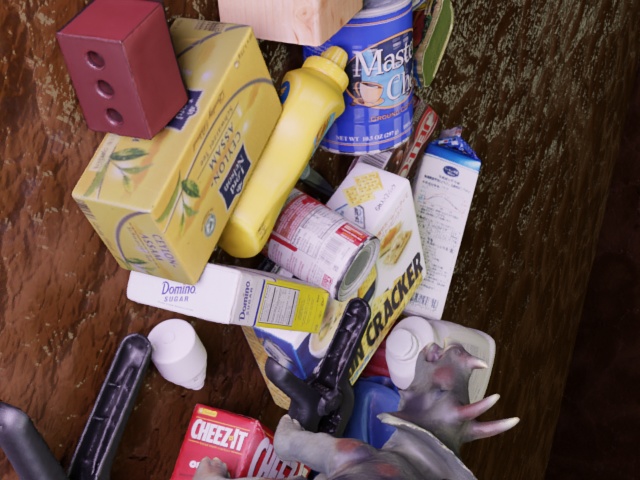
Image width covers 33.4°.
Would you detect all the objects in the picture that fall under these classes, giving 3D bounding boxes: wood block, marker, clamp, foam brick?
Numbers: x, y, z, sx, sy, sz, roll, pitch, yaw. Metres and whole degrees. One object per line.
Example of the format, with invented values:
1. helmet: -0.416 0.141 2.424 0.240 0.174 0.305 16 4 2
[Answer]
1. wood block: -0.026 -0.263 0.803 0.090 0.091 0.206 -50 145 -48
2. marker: -0.032 0.004 0.998 0.121 0.020 0.020 -56 149 -30
3. clamp: 0.007 0.132 0.978 0.120 0.039 0.171 -34 142 -22
4. clamp: -0.169 0.173 0.751 0.164 0.036 0.210 -37 136 -59
5. foam brick: -0.127 -0.112 0.692 0.078 0.053 0.051 78 32 -41

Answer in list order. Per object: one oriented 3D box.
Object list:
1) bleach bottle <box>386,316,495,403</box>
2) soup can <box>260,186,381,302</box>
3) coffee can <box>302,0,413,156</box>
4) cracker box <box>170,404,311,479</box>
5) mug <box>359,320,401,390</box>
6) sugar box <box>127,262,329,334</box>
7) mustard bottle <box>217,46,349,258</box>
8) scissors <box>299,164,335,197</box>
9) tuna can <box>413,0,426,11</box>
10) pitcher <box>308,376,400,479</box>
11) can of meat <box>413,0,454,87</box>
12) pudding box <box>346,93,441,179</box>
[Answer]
1. bleach bottle: 0.129 0.127 1.184 0.250 0.068 0.102 34 68 -63
2. soup can: -0.006 0.001 0.944 0.068 0.102 0.068 -49 159 -26
3. coffee can: 0.035 -0.163 0.981 0.102 0.103 0.140 -50 145 -48
4. cracker box: -0.086 0.275 0.952 0.164 0.072 0.213 54 51 -61
5. mug: 0.074 0.138 1.249 0.117 0.082 0.093 74 35 -48
6. sugar box: -0.069 0.044 0.852 0.176 0.093 0.048 12 90 -67
7. mustard bottle: -0.029 -0.080 0.872 0.191 0.058 0.096 -60 -176 -18
8. scissors: -0.028 -0.054 1.000 0.096 0.016 0.201 -67 155 -21
9. tuna can: 0.065 -0.255 1.029 0.086 0.086 0.033 -68 153 -23
10. pitcher: 0.045 0.281 1.204 0.243 0.149 0.145 80 -12 -48
11. can of meat: 0.083 -0.208 1.095 0.057 0.084 0.102 60 47 -59
12. pudding box: 0.081 -0.099 1.143 0.113 0.039 0.090 -59 158 4
